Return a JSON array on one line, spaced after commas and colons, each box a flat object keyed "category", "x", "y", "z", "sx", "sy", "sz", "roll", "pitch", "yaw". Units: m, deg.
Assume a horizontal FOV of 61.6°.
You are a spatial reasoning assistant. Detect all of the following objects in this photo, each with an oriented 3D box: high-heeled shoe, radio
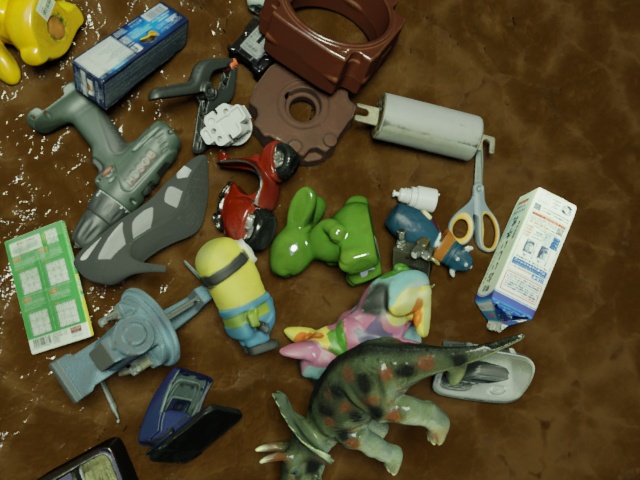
[{"category": "high-heeled shoe", "x": -0.266, "y": -0.037, "z": 0.823, "sx": 0.145, "sy": 0.086, "sz": 0.249, "roll": 5, "pitch": 54, "yaw": 13}, {"category": "radio", "x": -0.305, "y": 0.410, "z": 0.746, "sx": 0.131, "sy": 0.073, "sz": 0.229, "roll": -23, "pitch": 83, "yaw": -9}]

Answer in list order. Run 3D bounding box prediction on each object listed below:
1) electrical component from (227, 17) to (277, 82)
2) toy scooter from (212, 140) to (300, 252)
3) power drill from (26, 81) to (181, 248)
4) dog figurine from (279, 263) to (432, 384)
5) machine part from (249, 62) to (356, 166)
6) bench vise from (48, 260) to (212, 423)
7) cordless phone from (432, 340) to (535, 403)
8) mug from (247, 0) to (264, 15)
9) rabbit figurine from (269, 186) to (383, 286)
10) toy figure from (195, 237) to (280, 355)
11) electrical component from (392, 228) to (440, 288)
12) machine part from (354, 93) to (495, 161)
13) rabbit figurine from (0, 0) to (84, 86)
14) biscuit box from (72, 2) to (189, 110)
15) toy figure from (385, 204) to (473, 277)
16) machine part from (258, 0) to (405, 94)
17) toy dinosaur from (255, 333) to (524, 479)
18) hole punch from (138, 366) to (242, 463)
[{"category": "electrical component", "x": -0.090, "y": -0.332, "z": 0.903, "sx": 0.075, "sy": 0.048, "sz": 0.119, "roll": 43, "pitch": 81, "yaw": 2}, {"category": "toy scooter", "x": -0.118, "y": -0.077, "z": 0.843, "sx": 0.135, "sy": 0.075, "sz": 0.183, "roll": 21, "pitch": 91, "yaw": 20}, {"category": "power drill", "x": -0.349, "y": -0.129, "z": 0.829, "sx": 0.207, "sy": 0.086, "sz": 0.232, "roll": 43, "pitch": 78, "yaw": 6}, {"category": "dog figurine", "x": 0.050, "y": 0.129, "z": 0.801, "sx": 0.219, "sy": 0.108, "sz": 0.191, "roll": -1, "pitch": 107, "yaw": 0}, {"category": "machine part", "x": -0.029, "y": -0.215, "z": 0.885, "sx": 0.179, "sy": 0.056, "sz": 0.179, "roll": 1, "pitch": 79, "yaw": -5}, {"category": "bench vise", "x": -0.246, "y": 0.133, "z": 0.765, "sx": 0.129, "sy": 0.223, "sz": 0.240, "roll": 49, "pitch": 48, "yaw": 8}, {"category": "cordless phone", "x": 0.254, "y": 0.191, "z": 0.780, "sx": 0.147, "sy": 0.184, "sz": 0.088, "roll": 9, "pitch": 76, "yaw": -4}, {"category": "mug", "x": -0.084, "y": -0.436, "z": 0.895, "sx": 0.081, "sy": 0.109, "sz": 0.107, "roll": 13, "pitch": 93, "yaw": -9}, {"category": "rabbit figurine", "x": -0.002, "y": -0.002, "z": 0.826, "sx": 0.170, "sy": 0.121, "sz": 0.159, "roll": -13, "pitch": 78, "yaw": 8}, {"category": "toy figure", "x": -0.118, "y": 0.082, "z": 0.783, "sx": 0.082, "sy": 0.089, "sz": 0.180, "roll": -12, "pitch": 98, "yaw": 30}, {"category": "electrical component", "x": 0.149, "y": 0.036, "z": 0.841, "sx": 0.078, "sy": 0.102, "sz": 0.045, "roll": 16, "pitch": 46, "yaw": 14}, {"category": "machine part", "x": 0.175, "y": -0.185, "z": 0.883, "sx": 0.243, "sy": 0.079, "sz": 0.079, "roll": 11, "pitch": 80, "yaw": -7}, {"category": "rabbit figurine", "x": -0.487, "y": -0.331, "z": 0.848, "sx": 0.173, "sy": 0.122, "sz": 0.162, "roll": 14, "pitch": 89, "yaw": 11}, {"category": "biscuit box", "x": -0.288, "y": -0.291, "z": 0.835, "sx": 0.059, "sy": 0.062, "sz": 0.203, "roll": 34, "pitch": 56, "yaw": 2}, {"category": "toy figure", "x": 0.180, "y": -0.002, "z": 0.868, "sx": 0.154, "sy": 0.064, "sz": 0.058, "roll": 33, "pitch": 41, "yaw": -4}, {"category": "machine part", "x": 0.021, "y": -0.347, "z": 0.864, "sx": 0.201, "sy": 0.087, "sz": 0.201, "roll": 33, "pitch": 58, "yaw": 3}, {"category": "toy dinosaur", "x": 0.062, "y": 0.206, "z": 0.720, "sx": 0.192, "sy": 0.131, "sz": 0.404, "roll": 27, "pitch": 118, "yaw": -16}, {"category": "hole punch", "x": -0.192, "y": 0.248, "z": 0.761, "sx": 0.116, "sy": 0.142, "sz": 0.092, "roll": -42, "pitch": 65, "yaw": -3}]
